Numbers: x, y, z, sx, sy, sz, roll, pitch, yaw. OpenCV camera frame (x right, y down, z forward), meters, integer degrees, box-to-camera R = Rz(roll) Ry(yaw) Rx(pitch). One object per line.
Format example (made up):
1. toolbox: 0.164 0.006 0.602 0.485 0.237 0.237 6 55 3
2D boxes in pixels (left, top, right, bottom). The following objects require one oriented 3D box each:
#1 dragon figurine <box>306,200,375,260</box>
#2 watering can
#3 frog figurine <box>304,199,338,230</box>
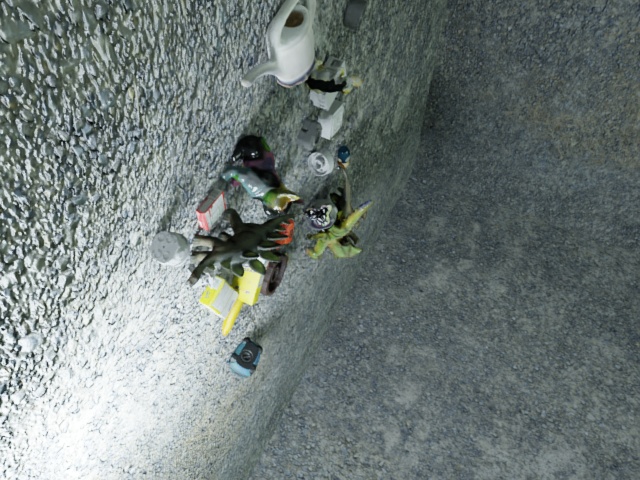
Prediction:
1. dragon figurine: 0.098 -0.018 2.229 0.407 0.125 0.238 -21 -50 23
2. watering can: -0.093 -0.470 1.299 0.104 0.352 0.220 22 -18 14
3. frog figurine: 0.007 -0.108 2.147 0.137 0.122 0.161 -33 5 9
